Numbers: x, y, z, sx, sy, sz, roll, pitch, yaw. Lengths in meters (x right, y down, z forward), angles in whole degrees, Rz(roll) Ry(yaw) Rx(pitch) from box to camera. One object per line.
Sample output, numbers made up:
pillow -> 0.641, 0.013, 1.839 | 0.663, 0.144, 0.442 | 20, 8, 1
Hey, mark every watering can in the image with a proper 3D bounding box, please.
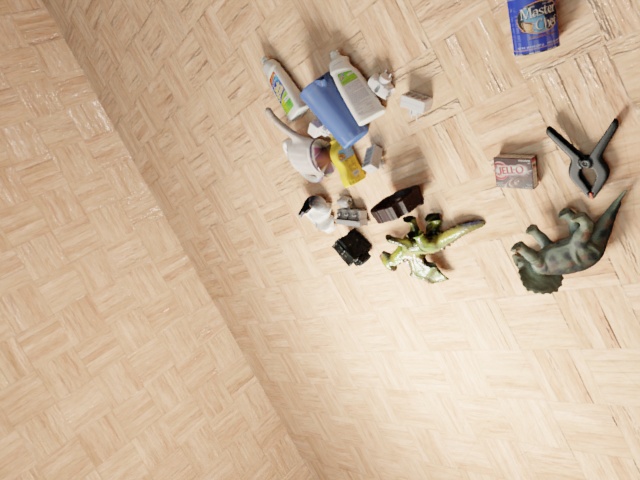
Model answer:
watering can -> -0.066, -0.344, 1.912 | 0.225, 0.106, 0.341 | 12, 143, 45

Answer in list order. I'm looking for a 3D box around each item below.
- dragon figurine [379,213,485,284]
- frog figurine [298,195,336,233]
dragon figurine -> 0.370, 0.043, 1.735 | 0.409, 0.125, 0.238 | -2, 126, 35
frog figurine -> 0.006, -0.104, 2.058 | 0.158, 0.126, 0.135 | 26, 138, -20
